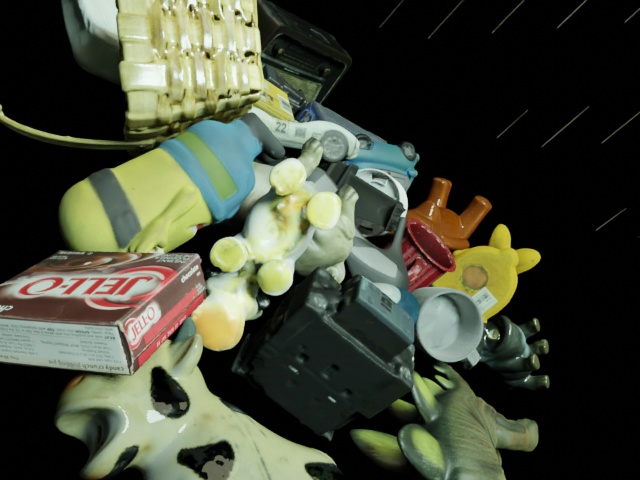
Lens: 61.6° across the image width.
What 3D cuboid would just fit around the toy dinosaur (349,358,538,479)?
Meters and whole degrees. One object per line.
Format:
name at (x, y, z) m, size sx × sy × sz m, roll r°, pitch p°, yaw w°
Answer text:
toy dinosaur at (0.120, 0.231, 0.442) m, size 0.198 × 0.105 × 0.472 m, roll 31°, pitch 20°, yaw -12°

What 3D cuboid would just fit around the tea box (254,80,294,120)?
tea box at (-0.122, -0.192, 0.721) m, size 0.169 × 0.068 × 0.098 m, roll 26°, pitch 31°, yaw -31°

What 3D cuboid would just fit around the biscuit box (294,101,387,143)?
biscuit box at (0.045, -0.168, 0.935) m, size 0.202 × 0.059 × 0.063 m, roll 20°, pitch 38°, yaw -42°

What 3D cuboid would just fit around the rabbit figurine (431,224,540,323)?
rabbit figurine at (0.260, 0.053, 0.861) m, size 0.122 × 0.162 × 0.173 m, roll 42°, pitch 6°, yaw 20°

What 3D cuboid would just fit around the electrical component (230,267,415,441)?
electrical component at (0.011, 0.090, 0.440) m, size 0.115 × 0.134 × 0.058 m, roll 38°, pitch 28°, yaw -12°

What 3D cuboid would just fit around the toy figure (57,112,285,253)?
toy figure at (-0.117, -0.040, 0.430) m, size 0.089 × 0.180 × 0.082 m, roll 44°, pitch -19°, yaw 12°

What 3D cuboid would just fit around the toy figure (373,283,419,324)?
toy figure at (0.032, 0.072, 0.559) m, size 0.154 × 0.057 × 0.064 m, roll 5°, pitch 3°, yaw -32°

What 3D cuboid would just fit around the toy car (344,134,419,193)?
toy car at (0.090, -0.100, 0.862) m, size 0.161 × 0.109 × 0.103 m, roll 6°, pitch 63°, yaw -40°

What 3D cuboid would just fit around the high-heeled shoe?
high-heeled shoe at (-0.001, -0.002, 0.665) m, size 0.249 × 0.086 × 0.145 m, roll 22°, pitch 71°, yaw 4°

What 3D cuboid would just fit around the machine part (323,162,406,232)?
machine part at (0.053, -0.059, 0.738) m, size 0.139 × 0.084 × 0.039 m, roll 33°, pitch -12°, yaw 22°

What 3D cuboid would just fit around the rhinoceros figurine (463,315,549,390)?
rhinoceros figurine at (0.242, 0.145, 0.728) m, size 0.190 × 0.112 × 0.073 m, roll 40°, pitch 53°, yaw -40°

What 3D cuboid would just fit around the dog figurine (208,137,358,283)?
dog figurine at (-0.068, -0.017, 0.544) m, size 0.190 × 0.121 × 0.172 m, roll -15°, pitch 62°, yaw -43°

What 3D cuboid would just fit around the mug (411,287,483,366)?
mug at (0.142, 0.102, 0.648) m, size 0.109 × 0.081 × 0.107 m, roll 43°, pitch -8°, yaw -13°

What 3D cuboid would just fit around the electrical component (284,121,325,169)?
electrical component at (-0.025, -0.127, 0.766) m, size 0.045 × 0.078 × 0.102 m, roll 55°, pitch 11°, yaw -38°

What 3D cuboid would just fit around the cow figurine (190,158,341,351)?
cow figurine at (-0.054, 0.014, 0.466) m, size 0.068 × 0.167 × 0.098 m, roll 37°, pitch -2°, yaw -6°

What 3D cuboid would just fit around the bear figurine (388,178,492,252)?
bear figurine at (0.185, -0.036, 0.882) m, size 0.120 × 0.132 × 0.195 m, roll 32°, pitch 13°, yaw 29°

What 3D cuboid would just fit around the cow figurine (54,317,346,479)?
cow figurine at (-0.065, 0.133, 0.329) m, size 0.195 × 0.085 × 0.127 m, roll 34°, pitch 35°, yaw -17°

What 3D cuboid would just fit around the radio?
radio at (-0.053, -0.298, 0.897) m, size 0.073 × 0.131 × 0.229 m, roll 54°, pitch 27°, yaw 19°

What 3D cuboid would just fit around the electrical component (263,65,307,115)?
electrical component at (-0.087, -0.221, 0.805) m, size 0.119 × 0.075 × 0.048 m, roll 30°, pitch 29°, yaw -35°

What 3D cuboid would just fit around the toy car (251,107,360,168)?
toy car at (-0.047, -0.130, 0.672) m, size 0.202 × 0.056 × 0.073 m, roll 7°, pitch -1°, yaw -16°
